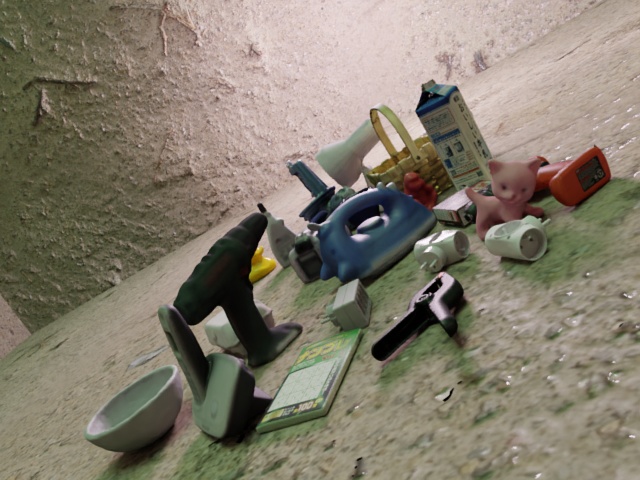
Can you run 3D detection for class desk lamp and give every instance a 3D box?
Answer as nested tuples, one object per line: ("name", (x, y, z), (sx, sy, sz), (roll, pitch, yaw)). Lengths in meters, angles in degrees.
("desk lamp", (0.120, -0.179, 1.418), (0.203, 0.214, 0.118), (-28, 13, 14))

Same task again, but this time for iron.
("iron", (0.097, -0.030, 1.061), (0.259, 0.141, 0.118), (-36, 14, -22))

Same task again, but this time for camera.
("camera", (0.011, 0.004, 1.225), (0.143, 0.101, 0.137), (-26, 14, 23))

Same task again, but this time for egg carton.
("egg carton", (-0.150, 0.162, 1.064), (0.107, 0.069, 0.150), (-38, 14, -28))

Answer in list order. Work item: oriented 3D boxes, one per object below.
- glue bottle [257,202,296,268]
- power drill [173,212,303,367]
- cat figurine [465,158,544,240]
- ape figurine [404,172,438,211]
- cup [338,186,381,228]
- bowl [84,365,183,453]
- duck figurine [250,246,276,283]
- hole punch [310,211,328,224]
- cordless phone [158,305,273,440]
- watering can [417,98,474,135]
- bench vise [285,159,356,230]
("glue bottle", (-0.106, -0.020, 1.427), (0.078, 0.173, 0.037), (-32, 13, -5))
("power drill", (-0.123, 0.091, 0.953), (0.075, 0.208, 0.230), (-17, 19, 48))
("cat figurine", (0.275, -0.071, 0.855), (0.127, 0.118, 0.067), (-16, 20, 50))
("ape figurine", (0.203, -0.098, 1.193), (0.078, 0.092, 0.076), (-35, 13, -16))
("cup", (0.110, -0.063, 1.265), (0.117, 0.095, 0.092), (-24, 15, 31))
("bowl", (-0.278, 0.278, 0.903), (0.167, 0.075, 0.167), (-30, 13, 8))
("duck figurine", (-0.176, 0.058, 1.492), (0.105, 0.086, 0.077), (-35, 13, -17))
("hole punch", (-0.018, -0.004, 1.350), (0.101, 0.091, 0.109), (-23, 15, 32))
("cordless phone", (-0.161, 0.172, 0.781), (0.094, 0.185, 0.147), (-39, 15, -30))
("watering can", (0.305, -0.270, 1.383), (0.172, 0.194, 0.101), (-19, 17, 43))
("bench vise", (0.011, -0.124, 1.447), (0.206, 0.220, 0.122), (-21, 16, 38))
